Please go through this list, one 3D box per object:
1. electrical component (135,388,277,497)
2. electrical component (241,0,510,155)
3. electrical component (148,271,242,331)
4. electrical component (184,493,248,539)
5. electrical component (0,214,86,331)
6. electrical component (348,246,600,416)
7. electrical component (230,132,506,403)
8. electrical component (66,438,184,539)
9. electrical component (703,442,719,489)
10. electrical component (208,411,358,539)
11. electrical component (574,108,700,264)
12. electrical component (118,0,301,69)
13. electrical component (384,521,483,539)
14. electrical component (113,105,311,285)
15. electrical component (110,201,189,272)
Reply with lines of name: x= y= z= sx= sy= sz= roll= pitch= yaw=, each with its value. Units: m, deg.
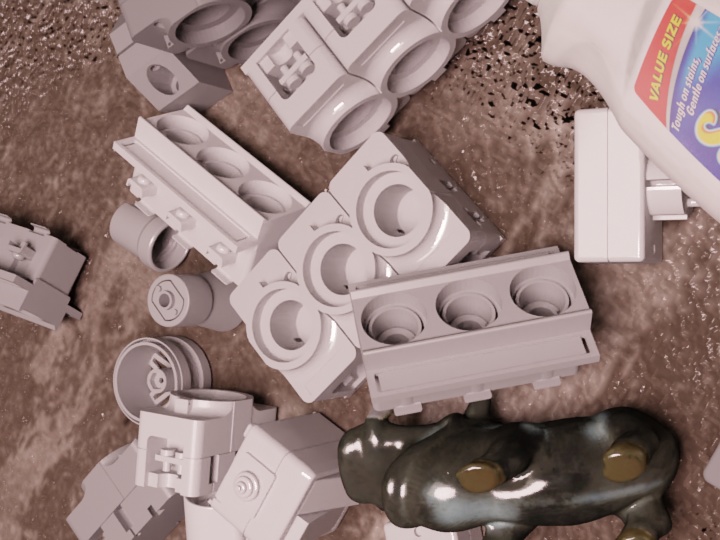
electrical component: x=-0.098 y=0.109 z=0.700 sx=0.050 sy=0.089 sz=0.055 roll=5 pitch=92 yaw=29
electrical component: x=0.017 y=-0.143 z=0.641 sx=0.150 sy=0.089 sz=0.061 roll=-43 pitch=70 yaw=21
electrical component: x=-0.111 y=0.020 z=0.722 sx=0.044 sy=0.065 sz=0.044 roll=-1 pitch=89 yaw=29
electrical component: x=-0.075 y=0.181 z=0.709 sx=0.079 sy=0.043 sz=0.077 roll=1 pitch=106 yaw=8
electrical component: x=-0.272 y=-0.006 z=0.811 sx=0.121 sy=0.078 sz=0.063 roll=16 pitch=75 yaw=28
electrical component: x=0.060 y=0.036 z=0.595 sx=0.121 sy=0.063 sz=0.078 roll=-10 pitch=49 yaw=-2
electrical component: x=0.000 y=0.000 z=0.664 sx=0.150 sy=0.062 sz=0.089 roll=-47 pitch=69 yaw=20
electrical component: x=-0.157 y=0.159 z=0.753 sx=0.089 sy=0.050 sz=0.055 roll=-48 pitch=69 yaw=19
electrical component: x=0.235 y=0.086 z=0.536 sx=0.100 sy=0.048 sz=0.099 roll=31 pitch=109 yaw=23
electrical component: x=-0.041 y=0.133 z=0.664 sx=0.061 sy=0.096 sz=0.061 roll=34 pitch=105 yaw=25
electrical component: x=0.160 y=-0.045 z=0.586 sx=0.076 sy=0.047 sz=0.083 roll=0 pitch=89 yaw=28
electrical component: x=-0.050 y=-0.198 z=0.670 sx=0.186 sy=0.105 sz=0.060 roll=-27 pitch=77 yaw=26
electrical component: x=0.039 y=0.179 z=0.630 sx=0.047 sy=0.077 sz=0.065 roll=-14 pitch=82 yaw=28
electrical component: x=-0.097 y=-0.048 z=0.716 sx=0.121 sy=0.079 sz=0.063 roll=39 pitch=129 yaw=24
electrical component: x=-0.149 y=-0.025 z=0.759 sx=0.046 sy=0.040 sz=0.040 roll=27 pitch=102 yaw=31
